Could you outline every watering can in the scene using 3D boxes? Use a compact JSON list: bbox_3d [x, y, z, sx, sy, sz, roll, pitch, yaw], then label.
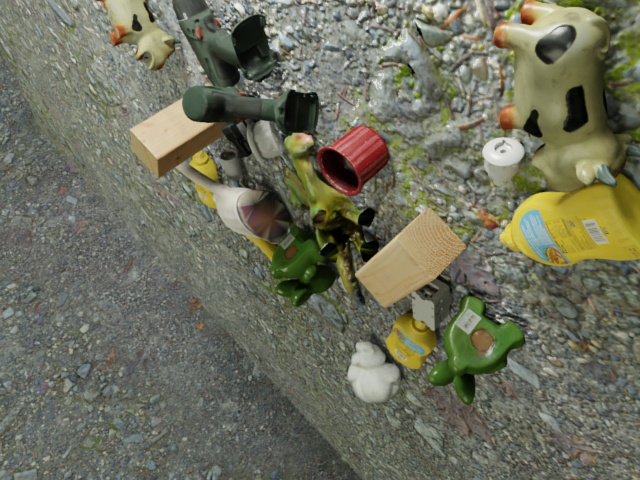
[{"bbox_3d":[-0.208,-0.091,1.269,0.343,0.105,0.225,41,163,-29],"label":"watering can"}]

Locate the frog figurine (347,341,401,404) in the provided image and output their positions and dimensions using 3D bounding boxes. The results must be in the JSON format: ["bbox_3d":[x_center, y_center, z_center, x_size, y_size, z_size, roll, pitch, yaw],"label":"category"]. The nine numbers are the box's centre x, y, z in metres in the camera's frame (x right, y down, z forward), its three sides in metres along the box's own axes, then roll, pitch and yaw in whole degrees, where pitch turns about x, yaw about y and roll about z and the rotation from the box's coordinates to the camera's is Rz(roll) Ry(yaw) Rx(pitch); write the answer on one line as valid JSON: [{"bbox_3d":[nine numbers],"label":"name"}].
[{"bbox_3d":[0.140,0.339,1.326,0.137,0.125,0.156,4,128,13],"label":"frog figurine"}]

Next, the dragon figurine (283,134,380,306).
[{"bbox_3d":[0.003,-0.053,1.054,0.247,0.123,0.400,51,160,42],"label":"dragon figurine"}]
